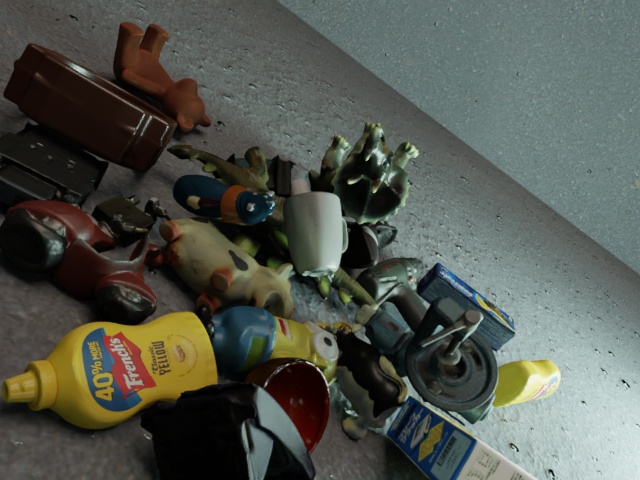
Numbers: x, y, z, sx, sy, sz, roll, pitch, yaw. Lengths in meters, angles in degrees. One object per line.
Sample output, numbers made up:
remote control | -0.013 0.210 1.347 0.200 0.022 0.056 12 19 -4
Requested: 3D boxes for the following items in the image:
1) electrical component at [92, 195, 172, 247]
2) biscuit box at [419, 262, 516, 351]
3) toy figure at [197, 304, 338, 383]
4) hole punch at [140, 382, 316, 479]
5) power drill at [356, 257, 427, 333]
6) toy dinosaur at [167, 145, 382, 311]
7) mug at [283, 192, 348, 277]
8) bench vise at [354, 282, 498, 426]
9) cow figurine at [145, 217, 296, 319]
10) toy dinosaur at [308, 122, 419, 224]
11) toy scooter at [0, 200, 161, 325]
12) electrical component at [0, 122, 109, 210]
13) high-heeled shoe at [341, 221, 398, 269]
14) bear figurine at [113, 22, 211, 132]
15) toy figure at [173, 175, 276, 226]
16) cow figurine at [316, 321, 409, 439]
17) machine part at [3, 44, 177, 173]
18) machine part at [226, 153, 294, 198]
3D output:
electrical component | -0.247 -0.029 0.702 0.078 0.045 0.102 42 27 6
biscuit box | 0.295 0.133 1.084 0.203 0.062 0.059 37 25 -2
toy figure | -0.063 0.128 0.641 0.180 0.089 0.082 15 45 -22
hole punch | -0.077 0.182 0.472 0.092 0.142 0.115 -8 82 -54
power drill | 0.176 0.111 0.957 0.232 0.086 0.207 -2 50 -50
toy dinosaur | -0.047 -0.003 0.851 0.471 0.105 0.198 35 35 -7
mug | -0.002 -0.002 0.758 0.109 0.081 0.107 17 64 -51
bench vise | 0.145 0.133 0.700 0.129 0.240 0.224 -31 65 -21
cow figurine | -0.117 0.044 0.707 0.195 0.085 0.127 38 27 11
toy dinosaur | 0.049 -0.105 1.019 0.131 0.405 0.192 38 67 -15
toy scooter | -0.249 0.012 0.603 0.184 0.075 0.135 38 26 -7
electrical component | -0.338 -0.078 0.655 0.115 0.058 0.134 27 28 -16
high-heeled shoe | 0.112 0.011 1.010 0.145 0.086 0.249 14 19 -17
bear figurine | -0.282 -0.294 0.992 0.196 0.132 0.120 35 26 8
toy figure | -0.125 -0.052 0.721 0.155 0.057 0.064 17 58 25
cow figurine | 0.043 0.159 0.699 0.068 0.098 0.167 -1 45 -43
machine part | -0.311 -0.178 0.751 0.201 0.087 0.201 28 7 -16
machine part | -0.109 -0.119 0.982 0.139 0.084 0.039 8 0 -35
